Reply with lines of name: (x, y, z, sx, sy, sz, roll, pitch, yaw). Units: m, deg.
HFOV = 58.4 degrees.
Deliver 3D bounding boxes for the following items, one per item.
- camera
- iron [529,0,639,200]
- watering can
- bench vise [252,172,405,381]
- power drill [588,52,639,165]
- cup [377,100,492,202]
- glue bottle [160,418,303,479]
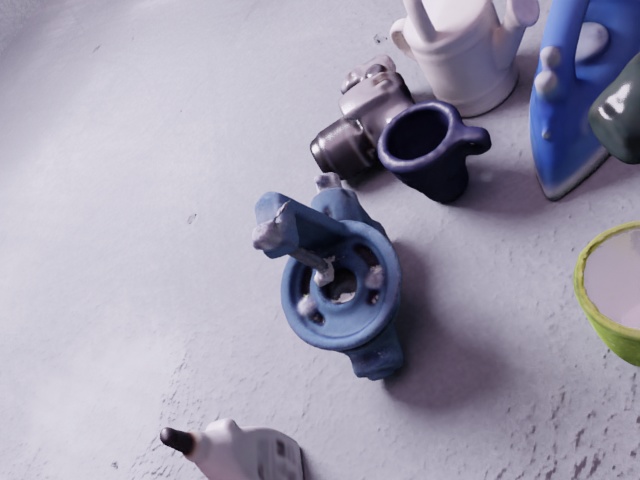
camera: (0.050, -0.144, 0.696, 0.136, 0.101, 0.143, -30, 46, 15)
iron: (0.249, -0.182, 0.550, 0.118, 0.142, 0.258, 10, 65, 40)
watering can: (0.150, -0.237, 0.625, 0.172, 0.195, 0.101, -10, 54, 30)
bench vise: (-0.005, 0.009, 0.537, 0.121, 0.220, 0.207, -37, 45, 8)
power drill: (0.310, -0.112, 0.405, 0.229, 0.209, 0.075, -35, 45, 10)
cup: (0.131, -0.084, 0.597, 0.117, 0.095, 0.092, 4, 61, 38)
glue bottle: (-0.073, 0.188, 0.488, 0.037, 0.174, 0.078, -24, 48, 20)
